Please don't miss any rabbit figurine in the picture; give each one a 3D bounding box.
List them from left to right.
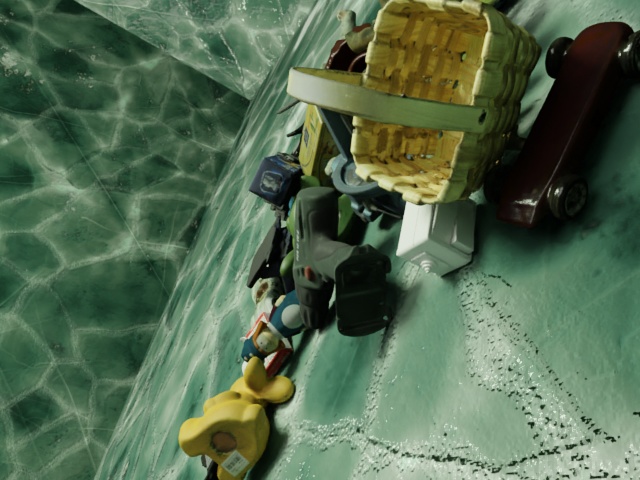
[{"bbox_3d":[-0.121,0.258,0.836,0.162,0.122,0.173,-57,0,12],"label":"rabbit figurine"},{"bbox_3d":[-0.002,-0.003,0.910,0.170,0.121,0.159,114,169,-71],"label":"rabbit figurine"}]

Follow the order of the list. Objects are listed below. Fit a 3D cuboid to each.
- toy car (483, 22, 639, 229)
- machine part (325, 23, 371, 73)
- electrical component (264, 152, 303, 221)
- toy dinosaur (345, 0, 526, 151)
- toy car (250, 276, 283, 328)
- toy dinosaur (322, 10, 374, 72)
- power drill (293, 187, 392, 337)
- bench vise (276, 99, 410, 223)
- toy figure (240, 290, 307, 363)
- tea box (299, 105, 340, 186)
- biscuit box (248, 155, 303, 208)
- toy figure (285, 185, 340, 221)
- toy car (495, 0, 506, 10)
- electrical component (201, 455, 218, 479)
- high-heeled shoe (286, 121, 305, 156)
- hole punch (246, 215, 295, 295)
[{"bbox_3d":[0.221,-0.100,0.480,0.089,0.053,0.202,22,86,53],"label":"toy car"},{"bbox_3d":[0.084,-0.285,0.919,0.179,0.056,0.179,-13,66,31],"label":"machine part"},{"bbox_3d":[-0.051,-0.105,1.097,0.058,0.115,0.134,27,108,35],"label":"electrical component"},{"bbox_3d":[0.142,-0.242,0.691,0.198,0.105,0.472,-53,43,41],"label":"toy dinosaur"},{"bbox_3d":[-0.101,0.118,1.048,0.073,0.056,0.202,-56,19,22],"label":"toy car"},{"bbox_3d":[0.120,-0.362,1.029,0.405,0.131,0.192,3,85,62],"label":"toy dinosaur"},{"bbox_3d":[0.020,0.052,0.725,0.207,0.086,0.231,-133,39,-67],"label":"power drill"},{"bbox_3d":[0.051,-0.120,0.711,0.129,0.240,0.224,-37,34,0],"label":"bench vise"},{"bbox_3d":[-0.066,0.139,0.862,0.154,0.064,0.057,-44,-22,-8],"label":"toy figure"},{"bbox_3d":[0.026,-0.163,0.870,0.169,0.098,0.068,108,148,-59],"label":"tea box"},{"bbox_3d":[-0.071,-0.107,0.931,0.062,0.059,0.203,-63,3,10],"label":"biscuit box"},{"bbox_3d":[-0.003,-0.091,1.020,0.180,0.082,0.089,-53,-7,22],"label":"toy figure"},{"bbox_3d":[0.220,-0.361,0.787,0.103,0.109,0.161,-47,-12,-48],"label":"toy car"},{"bbox_3d":[-0.167,0.355,0.920,0.074,0.047,0.119,-61,20,6],"label":"electrical component"},{"bbox_3d":[-0.025,-0.195,1.299,0.145,0.086,0.249,-13,66,28],"label":"high-heeled shoe"},{"bbox_3d":[-0.072,0.036,1.004,0.142,0.092,0.115,-79,15,-56],"label":"hole punch"}]
